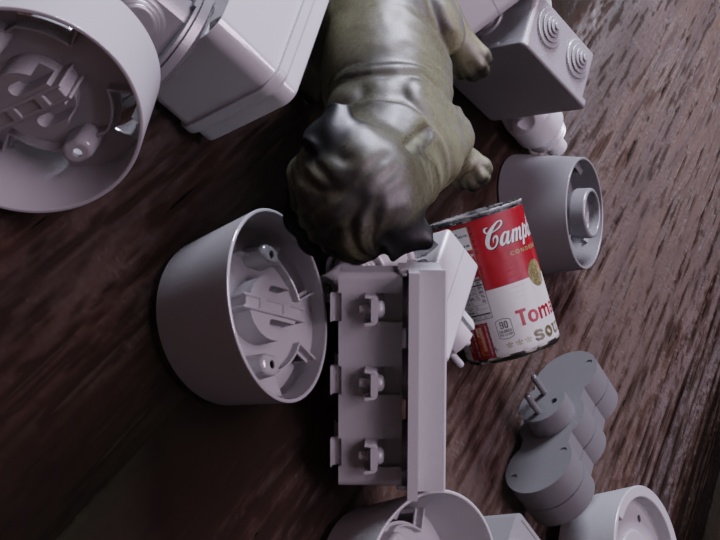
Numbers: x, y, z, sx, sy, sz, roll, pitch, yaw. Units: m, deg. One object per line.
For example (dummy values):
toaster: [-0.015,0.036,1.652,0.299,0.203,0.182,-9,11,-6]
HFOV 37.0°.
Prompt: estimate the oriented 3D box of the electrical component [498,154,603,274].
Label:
electrical component: [0.157,-0.046,0.870,0.099,0.064,0.099,2,88,-59]

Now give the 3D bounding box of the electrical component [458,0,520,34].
electrical component: [0.026,-0.247,0.707,0.060,0.105,0.186,-37,115,-3]

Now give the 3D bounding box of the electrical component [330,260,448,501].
electrical component: [0.016,0.058,0.602,0.078,0.063,0.121,-74,164,-84]

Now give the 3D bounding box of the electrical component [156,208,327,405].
electrical component: [-0.055,0.022,0.554,0.099,0.064,0.099,22,61,-47]

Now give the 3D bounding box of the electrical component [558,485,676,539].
electrical component: [0.187,0.217,0.798,0.108,0.060,0.108,22,61,-47]

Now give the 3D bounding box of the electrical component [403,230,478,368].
electrical component: [0.049,0.032,0.697,0.075,0.047,0.083,49,44,-29]

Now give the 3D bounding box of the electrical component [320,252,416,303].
electrical component: [0.000,0.000,0.650,0.062,0.048,0.048,-31,102,-43]

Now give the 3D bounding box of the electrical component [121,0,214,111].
electrical component: [-0.112,-0.121,0.520,0.051,0.080,0.080,37,50,-32]

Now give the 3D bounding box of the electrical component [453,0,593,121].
electrical component: [0.116,-0.159,0.810,0.100,0.100,0.048,34,66,-41]

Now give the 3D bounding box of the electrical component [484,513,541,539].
electrical component: [0.083,0.203,0.674,0.050,0.056,0.089,54,42,-25]

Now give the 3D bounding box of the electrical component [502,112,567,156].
electrical component: [0.147,-0.116,0.878,0.062,0.043,0.043,41,49,-38]

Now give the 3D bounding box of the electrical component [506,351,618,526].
electrical component: [0.140,0.109,0.783,0.073,0.052,0.138,54,42,-25]

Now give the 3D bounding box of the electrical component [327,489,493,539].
electrical component: [0.026,0.175,0.604,0.099,0.064,0.099,22,61,-47]

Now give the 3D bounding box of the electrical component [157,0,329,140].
electrical component: [-0.066,-0.135,0.585,0.057,0.078,0.113,41,49,-33]

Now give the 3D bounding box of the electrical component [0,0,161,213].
electrical component: [-0.138,-0.077,0.461,0.099,0.099,0.064,48,38,-31]
